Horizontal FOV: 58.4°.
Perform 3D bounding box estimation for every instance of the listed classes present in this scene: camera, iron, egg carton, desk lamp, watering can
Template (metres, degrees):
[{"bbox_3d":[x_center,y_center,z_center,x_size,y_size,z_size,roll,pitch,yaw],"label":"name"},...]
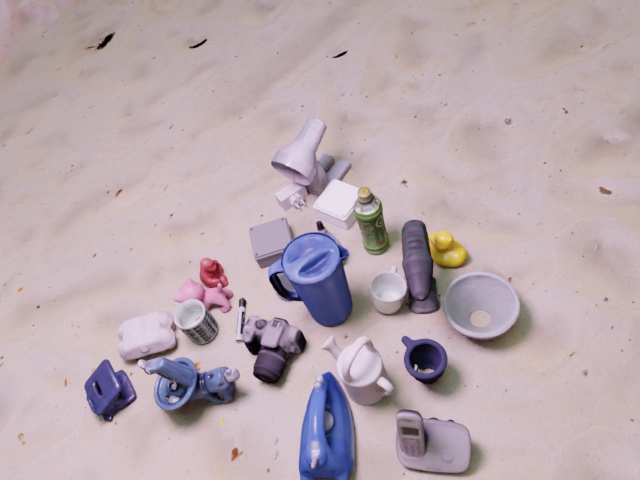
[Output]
[{"bbox_3d":[-0.123,0.254,1.334,0.142,0.101,0.137,9,58,20],"label":"camera"},{"bbox_3d":[0.004,0.373,1.191,0.118,0.142,0.258,-7,54,10],"label":"iron"},{"bbox_3d":[-0.436,0.243,1.443,0.150,0.069,0.107,-18,53,2],"label":"egg carton"},{"bbox_3d":[-0.026,-0.219,1.575,0.117,0.214,0.203,22,63,27],"label":"desk lamp"},{"bbox_3d":[0.078,0.268,1.214,0.172,0.194,0.101,9,58,20],"label":"watering can"}]

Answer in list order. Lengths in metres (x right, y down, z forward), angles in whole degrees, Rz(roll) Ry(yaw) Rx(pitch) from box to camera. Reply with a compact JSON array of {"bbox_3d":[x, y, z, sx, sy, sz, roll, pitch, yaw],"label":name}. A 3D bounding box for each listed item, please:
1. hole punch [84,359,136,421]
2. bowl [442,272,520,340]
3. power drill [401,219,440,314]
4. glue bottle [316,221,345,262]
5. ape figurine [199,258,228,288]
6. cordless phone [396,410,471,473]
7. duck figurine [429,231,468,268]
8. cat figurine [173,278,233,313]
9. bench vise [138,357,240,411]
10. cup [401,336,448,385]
[{"bbox_3d":[-0.511,0.358,1.366,0.101,0.091,0.108,-36,54,-12],"label":"hole punch"},{"bbox_3d":[0.361,0.159,1.293,0.167,0.075,0.167,-7,54,10],"label":"bowl"},{"bbox_3d":[0.227,0.079,1.301,0.075,0.209,0.229,-8,54,9],"label":"power drill"},{"bbox_3d":[0.013,0.005,1.431,0.078,0.173,0.037,1,56,16],"label":"glue bottle"},{"bbox_3d":[-0.287,0.081,1.505,0.076,0.092,0.078,2,56,16],"label":"ape figurine"},{"bbox_3d":[0.216,0.379,1.104,0.147,0.185,0.094,-2,55,14],"label":"cordless phone"},{"bbox_3d":[0.310,0.015,1.402,0.104,0.086,0.077,25,65,28],"label":"duck figurine"},{"bbox_3d":[-0.299,0.136,1.453,0.127,0.118,0.067,-10,53,8],"label":"cat figurine"},{"bbox_3d":[-0.294,0.296,1.273,0.207,0.220,0.121,-26,53,-4],"label":"bench vise"},{"bbox_3d":[0.221,0.265,1.241,0.092,0.095,0.117,-38,55,-13],"label":"cup"}]
